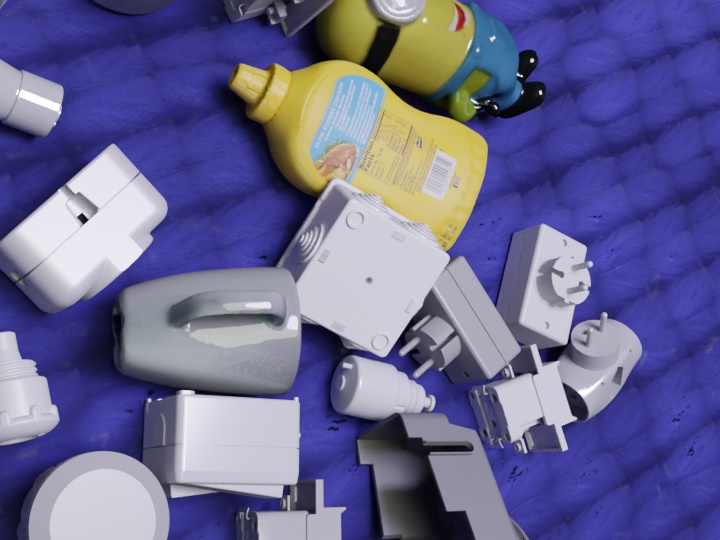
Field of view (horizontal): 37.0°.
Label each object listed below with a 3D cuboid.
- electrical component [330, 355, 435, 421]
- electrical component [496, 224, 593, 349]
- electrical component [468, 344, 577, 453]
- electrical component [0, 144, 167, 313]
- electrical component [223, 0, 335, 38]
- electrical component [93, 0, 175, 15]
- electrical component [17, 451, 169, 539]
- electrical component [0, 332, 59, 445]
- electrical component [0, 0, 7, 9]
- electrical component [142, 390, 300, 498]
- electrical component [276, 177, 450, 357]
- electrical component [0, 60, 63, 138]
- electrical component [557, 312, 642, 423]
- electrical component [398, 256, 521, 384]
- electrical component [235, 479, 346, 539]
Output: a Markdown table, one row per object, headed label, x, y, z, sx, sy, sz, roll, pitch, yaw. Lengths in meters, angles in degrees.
| label | x | y | z | sx | sy | sz | roll | pitch | yaw |
| --- | --- | --- | --- | --- | --- | --- | --- | --- | --- |
| electrical component | 0.016 | 0.084 | 0.740 | 0.078 | 0.040 | 0.040 | 16 | 73 | -27 |
| electrical component | 0.147 | 0.010 | 0.811 | 0.047 | 0.076 | 0.083 | 25 | 69 | -24 |
| electrical component | 0.118 | 0.099 | 0.797 | 0.064 | 0.042 | 0.081 | -16 | 88 | -30 |
| electrical component | -0.166 | -0.022 | 0.647 | 0.059 | 0.054 | 0.095 | 49 | 61 | -13 |
| electrical component | -0.048 | -0.209 | 0.713 | 0.063 | 0.121 | 0.078 | -24 | 93 | -29 |
| electrical component | -0.143 | -0.215 | 0.692 | 0.099 | 0.064 | 0.099 | 6 | 77 | -29 |
| electrical component | -0.155 | 0.146 | 0.621 | 0.080 | 0.051 | 0.080 | 6 | 77 | -29 |
| electrical component | -0.201 | 0.067 | 0.615 | 0.048 | 0.048 | 0.062 | -8 | 77 | -31 |
| electrical component | -0.240 | -0.202 | 0.641 | 0.089 | 0.050 | 0.055 | 37 | 64 | -19 |
| electrical component | -0.080 | 0.110 | 0.666 | 0.096 | 0.062 | 0.061 | 8 | 75 | -30 |
| electrical component | 0.000 | 0.000 | 0.721 | 0.100 | 0.048 | 0.099 | 29 | 99 | -23 |
| electrical component | -0.212 | -0.105 | 0.644 | 0.065 | 0.044 | 0.044 | 20 | 71 | -31 |
| electrical component | 0.179 | 0.065 | 0.824 | 0.077 | 0.043 | 0.079 | -42 | 145 | -30 |
| electrical component | 0.058 | 0.047 | 0.768 | 0.076 | 0.047 | 0.083 | -38 | 100 | -30 |
| electrical component | -0.046 | 0.174 | 0.685 | 0.064 | 0.042 | 0.081 | 5 | 77 | -28 |
